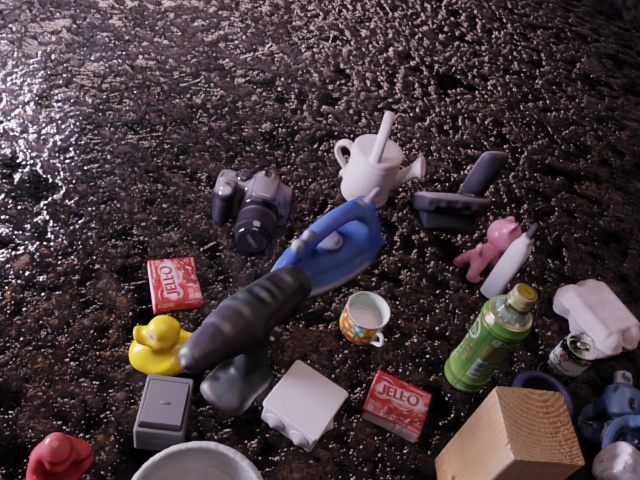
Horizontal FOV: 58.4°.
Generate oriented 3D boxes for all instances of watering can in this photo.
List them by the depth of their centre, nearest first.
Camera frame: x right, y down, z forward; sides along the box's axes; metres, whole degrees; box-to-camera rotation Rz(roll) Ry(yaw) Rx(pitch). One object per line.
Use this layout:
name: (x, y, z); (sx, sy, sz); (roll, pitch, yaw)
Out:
watering can: (0.118, -0.161, 1.114); (0.173, 0.194, 0.101); (6, 46, -12)

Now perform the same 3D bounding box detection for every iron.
iron: (0.009, 0.003, 0.961); (0.118, 0.141, 0.259); (41, 49, 22)

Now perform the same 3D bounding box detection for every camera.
camera: (-0.122, -0.055, 1.005); (0.143, 0.101, 0.137); (13, 45, -5)

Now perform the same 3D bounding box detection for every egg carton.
egg carton: (0.497, 0.140, 1.030); (0.107, 0.069, 0.150); (-11, 51, -25)

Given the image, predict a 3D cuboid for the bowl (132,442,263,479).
bowl: (-0.142, 0.325, 0.656); (0.167, 0.075, 0.167); (9, 46, -9)

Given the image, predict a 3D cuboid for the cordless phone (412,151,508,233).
cordless phone: (0.273, -0.108, 1.117); (0.148, 0.185, 0.094); (1, 47, -16)

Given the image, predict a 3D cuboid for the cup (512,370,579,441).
cup: (0.317, 0.263, 0.840); (0.092, 0.095, 0.117); (-15, 53, -28)

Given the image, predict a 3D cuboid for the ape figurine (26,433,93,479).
ape figurine: (-0.303, 0.255, 0.661); (0.078, 0.092, 0.076); (-20, 56, -31)

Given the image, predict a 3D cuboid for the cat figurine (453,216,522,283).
cat figurine: (0.325, 0.007, 1.071); (0.128, 0.118, 0.067); (-22, 57, -32)

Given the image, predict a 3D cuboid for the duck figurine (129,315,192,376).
duck figurine: (-0.213, 0.140, 0.802); (0.105, 0.086, 0.077); (2, 47, -15)

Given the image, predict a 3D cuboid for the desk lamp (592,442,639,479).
desk lamp: (0.372, 0.344, 0.696); (0.203, 0.213, 0.118); (34, 47, 16)

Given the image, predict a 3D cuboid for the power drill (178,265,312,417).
power drill: (-0.100, 0.139, 0.751); (0.075, 0.208, 0.230); (32, 47, 15)

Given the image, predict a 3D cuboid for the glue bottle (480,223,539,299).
glue bottle: (0.344, 0.032, 1.014); (0.037, 0.173, 0.078); (36, 48, 18)

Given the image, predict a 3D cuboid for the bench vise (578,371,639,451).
bench vise: (0.440, 0.261, 0.791); (0.122, 0.220, 0.207); (3, 47, -14)
